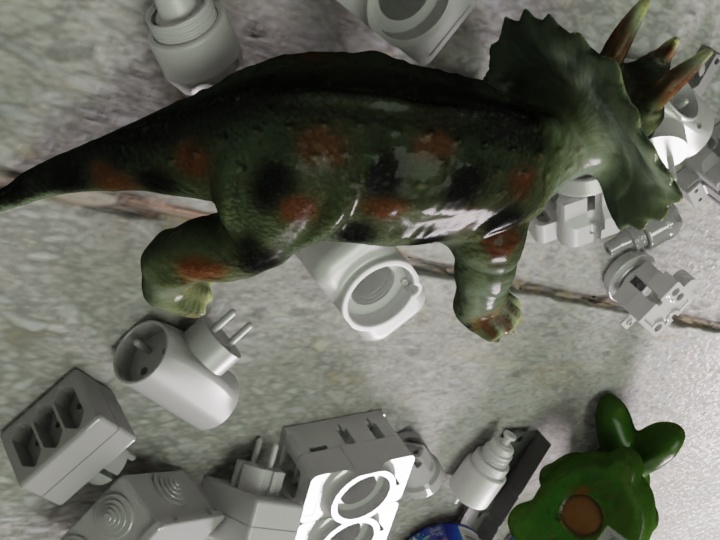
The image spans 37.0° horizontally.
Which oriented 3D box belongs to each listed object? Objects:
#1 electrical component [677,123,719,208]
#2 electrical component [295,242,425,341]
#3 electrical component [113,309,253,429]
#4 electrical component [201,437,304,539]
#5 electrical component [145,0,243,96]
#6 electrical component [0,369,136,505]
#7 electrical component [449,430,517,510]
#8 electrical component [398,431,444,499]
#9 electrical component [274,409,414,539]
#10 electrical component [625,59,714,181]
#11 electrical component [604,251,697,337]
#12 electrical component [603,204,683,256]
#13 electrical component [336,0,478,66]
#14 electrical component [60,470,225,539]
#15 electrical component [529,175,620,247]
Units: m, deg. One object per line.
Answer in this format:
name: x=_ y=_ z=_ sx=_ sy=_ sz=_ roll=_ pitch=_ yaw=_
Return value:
electrical component: x=0.295 y=-0.076 z=0.842 sx=0.078 sy=0.057 sz=0.058 roll=-42 pitch=137 yaw=3
electrical component: x=0.000 y=0.000 z=0.701 sx=0.054 sy=0.059 sz=0.095 roll=-38 pitch=137 yaw=-1
electrical component: x=-0.103 y=0.056 z=0.689 sx=0.079 sy=0.043 sz=0.077 roll=-42 pitch=137 yaw=3
electrical component: x=-0.077 y=0.162 z=0.787 sx=0.047 sy=0.066 sz=0.076 roll=20 pitch=83 yaw=-43
electrical component: x=-0.088 y=-0.124 z=0.547 sx=0.043 sy=0.043 sz=0.062 roll=-31 pitch=135 yaw=-8
electrical component: x=-0.174 y=0.113 z=0.687 sx=0.066 sy=0.047 sz=0.076 roll=-41 pitch=140 yaw=1
electrical component: x=0.110 y=0.172 z=0.937 sx=0.040 sy=0.040 sz=0.078 roll=13 pitch=117 yaw=-41
electrical component: x=0.043 y=0.159 z=0.881 sx=0.040 sy=0.040 sz=0.046 roll=-33 pitch=132 yaw=-7
electrical component: x=-0.023 y=0.192 z=0.846 sx=0.089 sy=0.061 sz=0.150 roll=-6 pitch=128 yaw=-31
electrical component: x=0.204 y=-0.096 z=0.738 sx=0.077 sy=0.079 sz=0.044 roll=22 pitch=142 yaw=-30
electrical component: x=0.232 y=0.016 z=0.878 sx=0.066 sy=0.055 sz=0.048 roll=-47 pitch=137 yaw=9
electrical component: x=0.220 y=-0.031 z=0.846 sx=0.061 sy=0.035 sz=0.035 roll=-29 pitch=137 yaw=-6
electrical component: x=0.044 y=-0.195 z=0.565 sx=0.089 sy=0.061 sz=0.150 roll=27 pitch=107 yaw=-45
electrical component: x=-0.155 y=0.183 z=0.738 sx=0.099 sy=0.048 sz=0.100 roll=-46 pitch=160 yaw=9
electrical component: x=0.156 y=-0.058 z=0.760 sx=0.078 sy=0.058 sz=0.057 roll=-19 pitch=135 yaw=-7
